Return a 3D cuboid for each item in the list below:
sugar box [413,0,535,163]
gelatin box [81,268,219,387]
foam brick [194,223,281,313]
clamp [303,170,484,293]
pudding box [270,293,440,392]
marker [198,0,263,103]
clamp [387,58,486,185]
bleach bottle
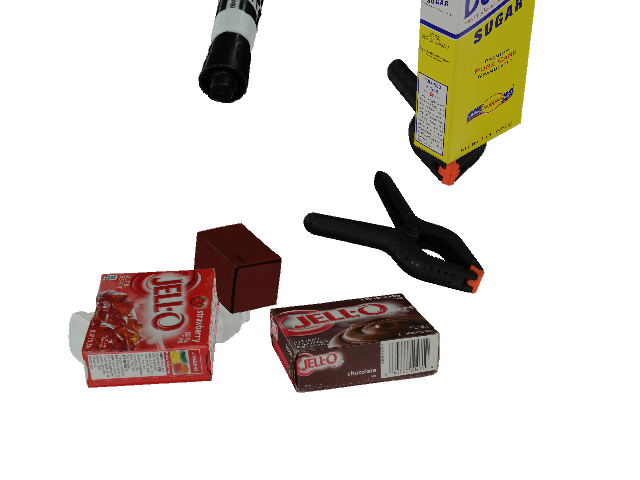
[{"bbox_3d":[0.121,-0.155,0.824,0.093,0.176,0.048,-30,50,-30],"label":"sugar box"},{"bbox_3d":[-0.100,0.050,0.647,0.073,0.030,0.089,-3,29,0],"label":"gelatin box"},{"bbox_3d":[-0.080,0.026,1.022,0.052,0.051,0.078,-11,33,-32],"label":"foam brick"},{"bbox_3d":[0.094,-0.001,1.254,0.210,0.036,0.164,38,43,27],"label":"clamp"},{"bbox_3d":[0.024,0.076,0.816,0.113,0.039,0.090,-4,19,-13],"label":"pudding box"},{"bbox_3d":[-0.032,-0.099,0.438,0.020,0.121,0.020,3,-42,3],"label":"marker"},{"bbox_3d":[0.119,-0.128,1.088,0.120,0.039,0.171,8,45,7],"label":"clamp"},{"bbox_3d":[-0.207,0.118,1.450,0.250,0.068,0.103,-11,25,-41],"label":"bleach bottle"}]
